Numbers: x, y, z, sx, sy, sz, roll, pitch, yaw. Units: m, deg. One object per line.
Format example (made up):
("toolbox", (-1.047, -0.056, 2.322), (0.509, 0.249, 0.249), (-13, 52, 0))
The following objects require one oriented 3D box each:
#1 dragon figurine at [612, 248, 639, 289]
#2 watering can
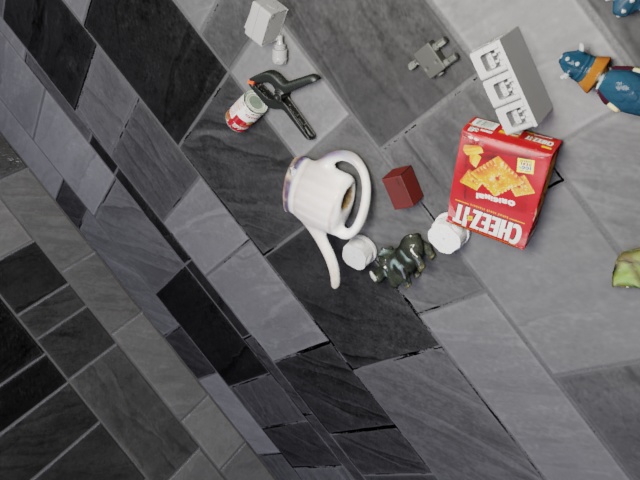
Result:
("dragon figurine", (0.618, 0.104, 0.870), (0.246, 0.123, 0.400), (43, 140, 35))
("watering can", (0.004, -0.063, 1.251), (0.226, 0.105, 0.341), (26, 117, 24))
